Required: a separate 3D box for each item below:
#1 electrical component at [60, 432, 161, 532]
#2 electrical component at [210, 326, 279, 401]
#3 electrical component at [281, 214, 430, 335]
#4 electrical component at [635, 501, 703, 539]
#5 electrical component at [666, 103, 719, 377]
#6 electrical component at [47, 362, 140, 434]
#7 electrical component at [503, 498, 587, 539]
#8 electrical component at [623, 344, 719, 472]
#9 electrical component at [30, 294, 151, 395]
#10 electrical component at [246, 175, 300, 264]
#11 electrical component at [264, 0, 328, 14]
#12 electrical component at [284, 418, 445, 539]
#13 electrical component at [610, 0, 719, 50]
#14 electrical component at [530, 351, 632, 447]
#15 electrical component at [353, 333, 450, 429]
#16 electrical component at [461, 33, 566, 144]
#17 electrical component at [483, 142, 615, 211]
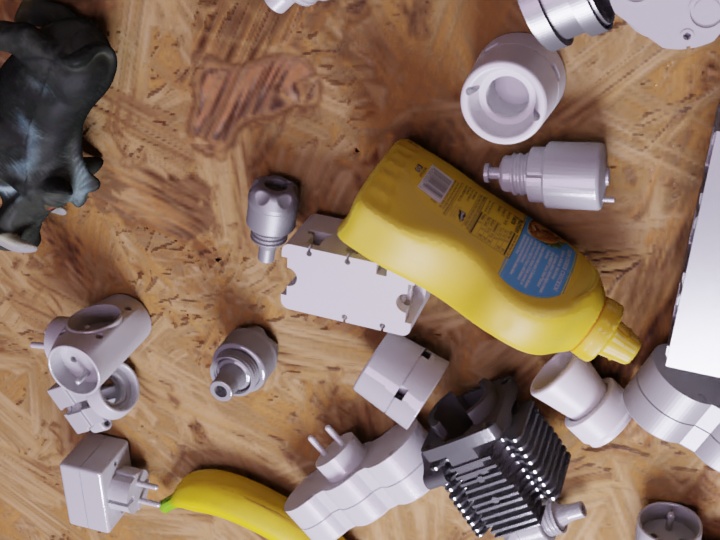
[{"bbox_3d":[-0.202,0.181,0.899,0.077,0.047,0.065,9,121,16],"label":"electrical component"},{"bbox_3d":[-0.088,0.071,0.783,0.043,0.062,0.043,10,121,17],"label":"electrical component"},{"bbox_3d":[0.000,0.000,0.712,0.089,0.055,0.050,12,121,15],"label":"electrical component"},{"bbox_3d":[0.230,0.207,0.745,0.079,0.043,0.077,7,120,17],"label":"electrical component"},{"bbox_3d":[0.234,-0.014,0.609,0.089,0.061,0.150,12,121,15],"label":"electrical component"},{"bbox_3d":[-0.209,0.098,0.857,0.055,0.048,0.066,-18,110,37],"label":"electrical component"},{"bbox_3d":[0.133,0.179,0.773,0.061,0.035,0.035,-23,107,28],"label":"electrical component"},{"bbox_3d":[0.242,0.086,0.667,0.138,0.052,0.073,29,124,3],"label":"electrical component"},{"bbox_3d":[-0.211,0.054,0.813,0.079,0.077,0.044,3,119,21],"label":"electrical component"},{"bbox_3d":[-0.061,-0.032,0.732,0.035,0.035,0.061,19,126,11],"label":"electrical component"},{"bbox_3d":[-0.031,-0.176,0.633,0.062,0.043,0.043,-34,102,34],"label":"electrical component"},{"bbox_3d":[-0.008,0.146,0.800,0.138,0.052,0.073,-34,101,33],"label":"electrical component"},{"bbox_3d":[0.169,-0.158,0.560,0.080,0.051,0.080,10,121,17],"label":"electrical component"},{"bbox_3d":[0.147,0.083,0.708,0.055,0.045,0.045,43,124,-6],"label":"electrical component"},{"bbox_3d":[0.028,0.074,0.745,0.047,0.055,0.055,33,125,6],"label":"electrical component"},{"bbox_3d":[0.088,-0.104,0.624,0.055,0.047,0.055,10,121,17],"label":"electrical component"},{"bbox_3d":[0.114,-0.057,0.645,0.078,0.040,0.040,4,119,20],"label":"electrical component"}]
